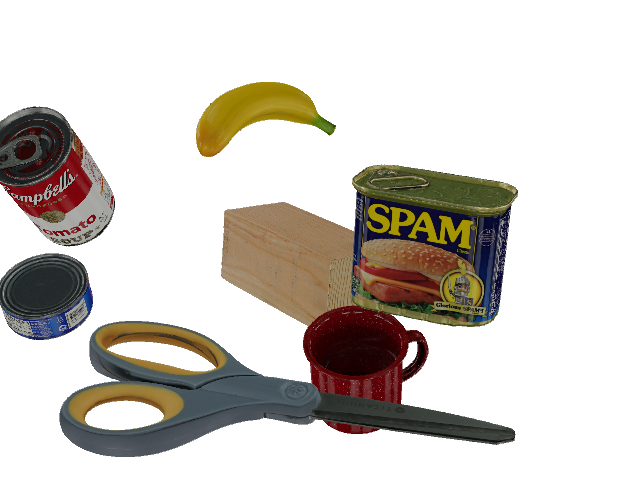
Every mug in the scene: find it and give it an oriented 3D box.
[{"bbox_3d":[0.043,0.115,0.964,0.117,0.081,0.093,-18,42,-18],"label":"mug"}]

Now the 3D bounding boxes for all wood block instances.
[{"bbox_3d":[-0.019,0.028,1.211,0.090,0.090,0.206,-9,21,-37],"label":"wood block"}]

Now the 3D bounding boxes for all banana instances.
[{"bbox_3d":[-0.061,-0.122,1.028,0.070,0.037,0.197,42,34,23],"label":"banana"}]

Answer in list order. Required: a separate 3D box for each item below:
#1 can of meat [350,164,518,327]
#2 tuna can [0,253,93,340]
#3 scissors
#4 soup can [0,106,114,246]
[{"bbox_3d":[0.070,0.004,0.686,0.102,0.084,0.057,11,23,20],"label":"can of meat"},{"bbox_3d":[-0.261,0.054,1.016,0.086,0.034,0.086,-2,43,2],"label":"tuna can"},{"bbox_3d":[-0.026,0.079,0.465,0.202,0.016,0.096,16,33,23],"label":"scissors"},{"bbox_3d":[-0.207,-0.047,0.824,0.068,0.068,0.102,0,-27,10],"label":"soup can"}]
